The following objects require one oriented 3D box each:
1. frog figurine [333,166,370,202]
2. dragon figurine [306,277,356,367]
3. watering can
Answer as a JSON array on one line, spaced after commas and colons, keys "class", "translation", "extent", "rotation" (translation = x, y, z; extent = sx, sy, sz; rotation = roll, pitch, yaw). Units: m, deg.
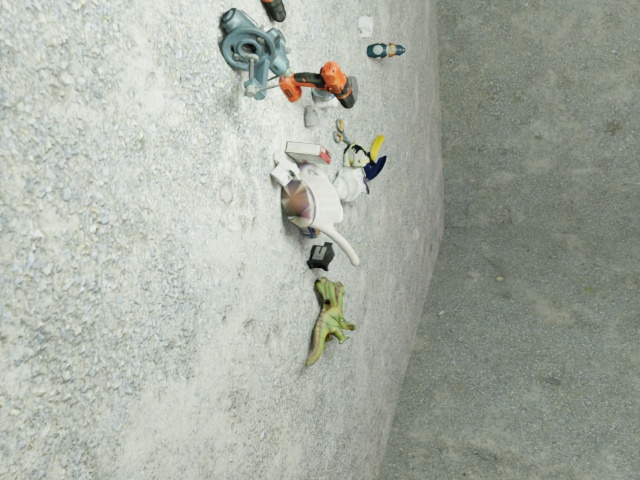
[{"class": "frog figurine", "translation": [0.086, -0.193, 1.869], "extent": [0.161, 0.124, 0.134], "rotation": [-28, 138, -23]}, {"class": "dragon figurine", "translation": [0.016, 0.250, 1.782], "extent": [0.414, 0.121, 0.242], "rotation": [-25, 100, -67]}, {"class": "watering can", "translation": [0.005, -0.076, 1.514], "extent": [0.225, 0.103, 0.351], "rotation": [-7, 71, -54]}]
